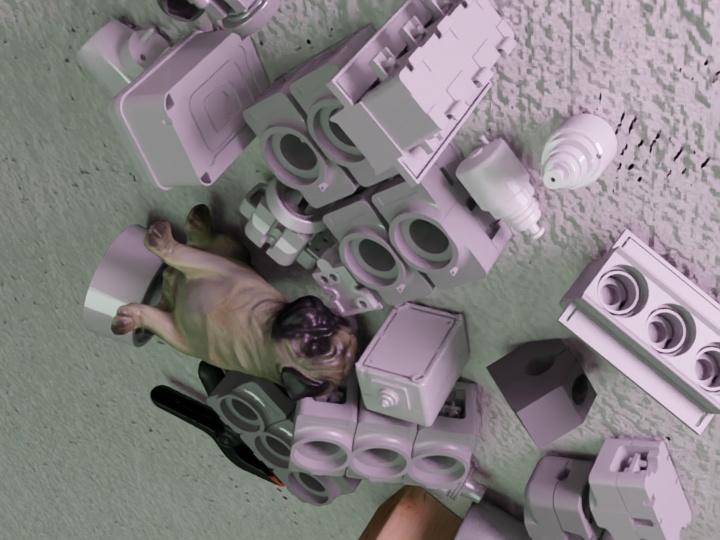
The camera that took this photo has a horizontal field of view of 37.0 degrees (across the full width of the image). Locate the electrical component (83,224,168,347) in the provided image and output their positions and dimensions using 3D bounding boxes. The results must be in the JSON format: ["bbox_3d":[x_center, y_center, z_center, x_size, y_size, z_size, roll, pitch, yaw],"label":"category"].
[{"bbox_3d":[-0.198,0.019,0.983,0.060,0.108,0.108,24,139,7],"label":"electrical component"}]

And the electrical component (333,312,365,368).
[{"bbox_3d":[-0.056,0.074,0.969,0.138,0.052,0.073,9,133,29],"label":"electrical component"}]

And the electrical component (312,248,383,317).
[{"bbox_3d":[0.000,0.000,0.852,0.048,0.055,0.066,-15,119,44],"label":"electrical component"}]

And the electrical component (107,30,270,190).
[{"bbox_3d":[-0.120,-0.118,0.783,0.057,0.113,0.078,1,128,33],"label":"electrical component"}]

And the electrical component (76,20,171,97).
[{"bbox_3d":[-0.170,-0.160,0.833,0.077,0.044,0.079,47,139,-11],"label":"electrical component"}]

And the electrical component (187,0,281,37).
[{"bbox_3d":[-0.086,-0.192,0.729,0.048,0.066,0.055,-9,142,41],"label":"electrical component"}]

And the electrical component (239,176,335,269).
[{"bbox_3d":[-0.052,-0.045,0.847,0.078,0.058,0.057,41,143,1],"label":"electrical component"}]

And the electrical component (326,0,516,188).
[{"bbox_3d":[0.042,-0.119,0.654,0.078,0.121,0.063,49,137,-14],"label":"electrical component"}]

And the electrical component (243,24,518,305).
[{"bbox_3d":[0.012,-0.067,0.775,0.105,0.060,0.186,-19,115,46],"label":"electrical component"}]

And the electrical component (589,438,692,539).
[{"bbox_3d":[0.223,0.184,0.869,0.056,0.050,0.089,-3,126,39],"label":"electrical component"}]

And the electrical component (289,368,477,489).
[{"bbox_3d":[0.018,0.139,0.923,0.150,0.061,0.089,7,138,-4],"label":"electrical component"}]

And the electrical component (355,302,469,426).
[{"bbox_3d":[0.041,0.082,0.869,0.062,0.096,0.061,13,137,26],"label":"electrical component"}]

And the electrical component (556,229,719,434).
[{"bbox_3d":[0.200,0.043,0.733,0.121,0.078,0.063,39,170,-2],"label":"electrical component"}]

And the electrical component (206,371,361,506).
[{"bbox_3d":[-0.067,0.155,1.049,0.150,0.061,0.089,49,139,-14],"label":"electrical component"}]

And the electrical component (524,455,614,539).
[{"bbox_3d":[0.180,0.207,0.921,0.059,0.053,0.095,1,129,36],"label":"electrical component"}]

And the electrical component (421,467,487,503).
[{"bbox_3d":[0.085,0.190,0.984,0.062,0.043,0.043,29,140,8],"label":"electrical component"}]

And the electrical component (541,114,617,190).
[{"bbox_3d":[0.133,-0.070,0.673,0.040,0.078,0.040,13,120,24],"label":"electrical component"}]

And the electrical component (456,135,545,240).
[{"bbox_3d":[0.100,-0.054,0.738,0.040,0.040,0.078,-22,113,47],"label":"electrical component"}]
